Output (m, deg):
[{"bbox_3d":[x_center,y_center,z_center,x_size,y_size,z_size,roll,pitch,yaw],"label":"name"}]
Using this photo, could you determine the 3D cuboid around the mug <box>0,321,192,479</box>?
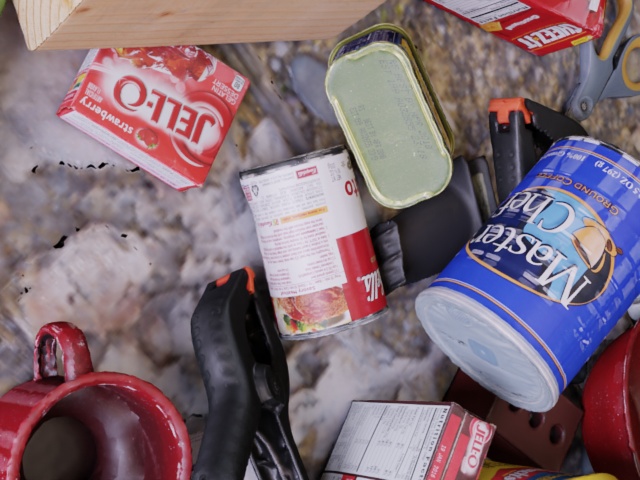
[{"bbox_3d":[-0.125,0.099,0.534,0.093,0.082,0.117,-12,94,-34],"label":"mug"}]

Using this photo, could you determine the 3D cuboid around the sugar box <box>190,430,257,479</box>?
[{"bbox_3d":[-0.063,0.191,0.553,0.093,0.048,0.176,49,41,-21],"label":"sugar box"}]

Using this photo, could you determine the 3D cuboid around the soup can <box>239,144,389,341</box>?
[{"bbox_3d":[-0.004,0.001,0.629,0.068,0.069,0.102,-18,96,-33],"label":"soup can"}]

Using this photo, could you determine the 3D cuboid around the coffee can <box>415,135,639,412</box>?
[{"bbox_3d":[0.141,0.020,0.656,0.140,0.103,0.102,-47,111,-17],"label":"coffee can"}]

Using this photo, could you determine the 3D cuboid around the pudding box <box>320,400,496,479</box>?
[{"bbox_3d":[0.044,0.140,0.623,0.039,0.114,0.090,34,69,-23],"label":"pudding box"}]

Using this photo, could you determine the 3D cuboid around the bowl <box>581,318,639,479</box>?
[{"bbox_3d":[0.230,0.130,0.750,0.161,0.055,0.162,18,65,-44],"label":"bowl"}]

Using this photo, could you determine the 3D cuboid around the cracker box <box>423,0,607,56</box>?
[{"bbox_3d":[0.108,-0.241,0.719,0.213,0.072,0.164,17,78,-32],"label":"cracker box"}]

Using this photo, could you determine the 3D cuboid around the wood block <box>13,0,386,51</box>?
[{"bbox_3d":[-0.057,-0.162,0.569,0.205,0.090,0.091,-13,80,-42],"label":"wood block"}]

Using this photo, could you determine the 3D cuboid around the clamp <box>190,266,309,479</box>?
[{"bbox_3d":[-0.042,0.085,0.564,0.120,0.039,0.171,51,18,-60],"label":"clamp"}]

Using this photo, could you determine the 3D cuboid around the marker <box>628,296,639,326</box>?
[{"bbox_3d":[0.255,0.086,0.807,0.020,0.020,0.121,-48,126,-27],"label":"marker"}]

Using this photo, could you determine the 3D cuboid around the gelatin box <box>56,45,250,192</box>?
[{"bbox_3d":[-0.091,-0.080,0.600,0.089,0.030,0.073,32,70,-27],"label":"gelatin box"}]

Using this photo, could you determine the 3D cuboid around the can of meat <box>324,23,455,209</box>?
[{"bbox_3d":[0.043,-0.076,0.647,0.057,0.084,0.102,-23,103,11],"label":"can of meat"}]

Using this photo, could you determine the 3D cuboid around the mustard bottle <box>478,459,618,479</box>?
[{"bbox_3d":[0.124,0.161,0.627,0.096,0.192,0.058,6,83,-33],"label":"mustard bottle"}]

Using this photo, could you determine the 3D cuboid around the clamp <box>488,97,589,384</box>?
[{"bbox_3d":[0.183,-0.024,0.764,0.164,0.036,0.210,-45,119,-29],"label":"clamp"}]

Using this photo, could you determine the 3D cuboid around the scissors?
[{"bbox_3d":[0.211,-0.098,0.810,0.096,0.016,0.201,28,74,-31],"label":"scissors"}]

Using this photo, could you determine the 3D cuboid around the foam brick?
[{"bbox_3d":[0.128,0.118,0.718,0.078,0.051,0.053,38,67,-26],"label":"foam brick"}]
